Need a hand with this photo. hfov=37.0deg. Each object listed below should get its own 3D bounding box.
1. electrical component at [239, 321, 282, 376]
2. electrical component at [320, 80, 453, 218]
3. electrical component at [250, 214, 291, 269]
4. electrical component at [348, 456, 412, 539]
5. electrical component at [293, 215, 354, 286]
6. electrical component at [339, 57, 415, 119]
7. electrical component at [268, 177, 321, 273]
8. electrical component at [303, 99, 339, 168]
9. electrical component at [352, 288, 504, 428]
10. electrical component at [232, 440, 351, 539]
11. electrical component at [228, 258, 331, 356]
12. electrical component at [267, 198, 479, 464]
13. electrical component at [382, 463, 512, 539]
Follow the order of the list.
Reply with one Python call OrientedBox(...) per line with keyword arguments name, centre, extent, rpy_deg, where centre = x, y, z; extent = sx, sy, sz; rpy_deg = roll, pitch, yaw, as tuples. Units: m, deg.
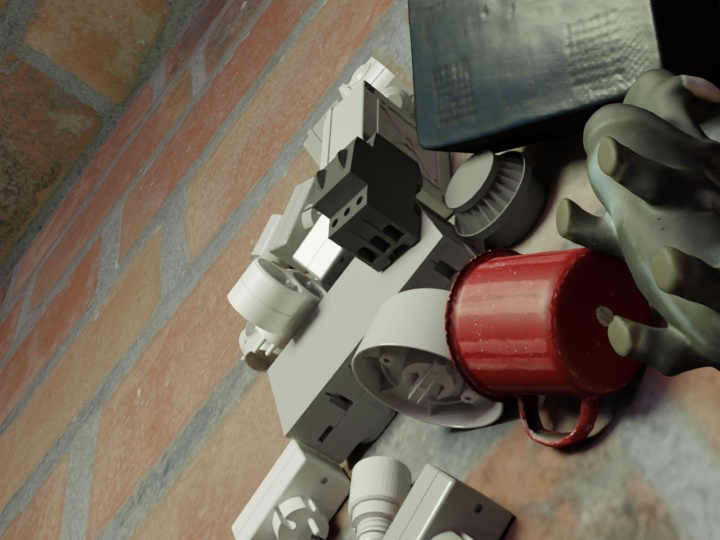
OrientedBox(name="electrical component", centre=(-0.090, 0.064, 1.030), extent=(0.079, 0.044, 0.077), rpy_deg=(-34, 31, 44))
OrientedBox(name="electrical component", centre=(0.023, -0.092, 0.926), extent=(0.056, 0.109, 0.108), rpy_deg=(-41, 27, 28))
OrientedBox(name="electrical component", centre=(-0.093, -0.014, 1.143), extent=(0.043, 0.043, 0.081), rpy_deg=(-11, 50, 60))
OrientedBox(name="electrical component", centre=(0.012, 0.158, 0.699), extent=(0.040, 0.040, 0.078), rpy_deg=(-40, 27, 34))
OrientedBox(name="electrical component", centre=(0.000, 0.000, 0.907), extent=(0.076, 0.083, 0.047), rpy_deg=(37, 95, 30))
OrientedBox(name="electrical component", centre=(0.022, -0.169, 1.072), extent=(0.051, 0.080, 0.080), rpy_deg=(-49, 23, 7))
OrientedBox(name="electrical component", centre=(-0.043, -0.049, 1.084), extent=(0.076, 0.047, 0.083), rpy_deg=(-20, 42, 55))
OrientedBox(name="electrical component", centre=(-0.004, -0.113, 1.050), extent=(0.057, 0.078, 0.113), rpy_deg=(-50, 23, 8))
OrientedBox(name="electrical component", centre=(0.046, 0.061, 0.687), extent=(0.099, 0.099, 0.064), rpy_deg=(-36, 24, 41))
OrientedBox(name="electrical component", centre=(-0.045, 0.180, 0.777), extent=(0.083, 0.047, 0.076), rpy_deg=(-55, 22, 3))
OrientedBox(name="electrical component", centre=(-0.062, 0.042, 0.899), extent=(0.052, 0.138, 0.073), rpy_deg=(44, 103, 31))
OrientedBox(name="electrical component", centre=(0.014, 0.045, 0.822), extent=(0.186, 0.060, 0.105), rpy_deg=(-52, 22, 11))
OrientedBox(name="electrical component", centre=(0.050, 0.164, 0.604), extent=(0.083, 0.047, 0.076), rpy_deg=(-59, 21, -5))
